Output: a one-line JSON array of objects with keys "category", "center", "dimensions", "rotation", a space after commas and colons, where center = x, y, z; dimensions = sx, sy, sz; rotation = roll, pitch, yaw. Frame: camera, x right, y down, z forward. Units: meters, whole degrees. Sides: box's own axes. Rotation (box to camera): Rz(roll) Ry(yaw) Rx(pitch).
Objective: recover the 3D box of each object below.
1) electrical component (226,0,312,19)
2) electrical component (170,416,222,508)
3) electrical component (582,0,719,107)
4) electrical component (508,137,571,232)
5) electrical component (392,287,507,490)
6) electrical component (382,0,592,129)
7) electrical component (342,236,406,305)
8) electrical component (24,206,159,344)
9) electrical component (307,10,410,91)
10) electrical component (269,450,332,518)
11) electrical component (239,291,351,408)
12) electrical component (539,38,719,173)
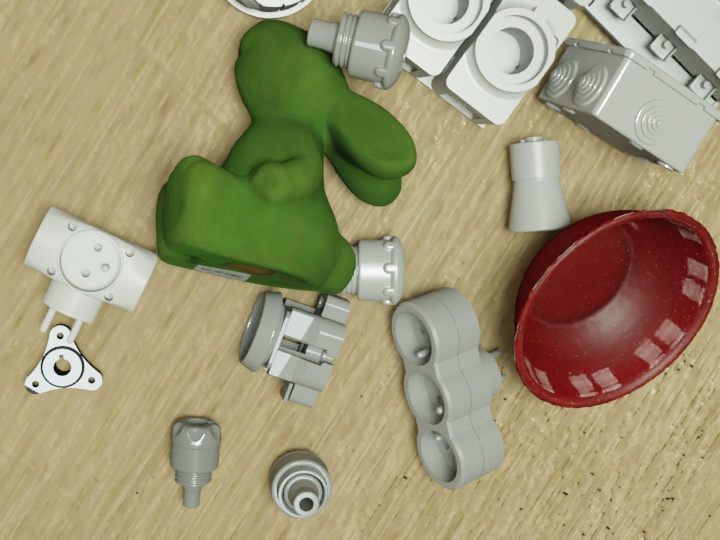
[{"category": "electrical component", "center": [-0.059, -0.207, 0.703], "dimensions": [0.080, 0.051, 0.080], "rotation": [-1, 98, -9]}, {"category": "electrical component", "center": [-0.116, 0.135, 0.750], "dimensions": [0.035, 0.035, 0.061], "rotation": [4, 100, -10]}, {"category": "electrical component", "center": [0.226, -0.172, 0.745], "dimensions": [0.121, 0.063, 0.078], "rotation": [42, 90, -10]}, {"category": "electrical component", "center": [0.125, -0.061, 0.758], "dimensions": [0.044, 0.044, 0.065], "rotation": [-5, 94, -8]}, {"category": "electrical component", "center": [0.075, 0.079, 0.765], "dimensions": [0.074, 0.052, 0.138], "rotation": [-19, 102, -32]}, {"category": "electrical component", "center": [0.103, -0.202, 0.725], "dimensions": [0.105, 0.060, 0.186], "rotation": [35, 91, -12]}, {"category": "electrical component", "center": [0.000, 0.000, 0.745], "dimensions": [0.062, 0.048, 0.048], "rotation": [1, 98, -1]}, {"category": "electrical component", "center": [-0.186, 0.009, 0.715], "dimensions": [0.077, 0.044, 0.079], "rotation": [25, 90, -12]}, {"category": "electrical component", "center": [-0.002, -0.142, 0.674], "dimensions": [0.062, 0.048, 0.048], "rotation": [14, 95, 2]}, {"category": "electrical component", "center": [-0.041, 0.153, 0.749], "dimensions": [0.043, 0.062, 0.043], "rotation": [-1, 98, -9]}, {"category": "electrical component", "center": [-0.048, 0.048, 0.737], "dimensions": [0.057, 0.058, 0.078], "rotation": [20, 94, -14]}, {"category": "electrical component", "center": [0.180, -0.111, 0.729], "dimensions": [0.100, 0.100, 0.048], "rotation": [28, 97, -23]}]
